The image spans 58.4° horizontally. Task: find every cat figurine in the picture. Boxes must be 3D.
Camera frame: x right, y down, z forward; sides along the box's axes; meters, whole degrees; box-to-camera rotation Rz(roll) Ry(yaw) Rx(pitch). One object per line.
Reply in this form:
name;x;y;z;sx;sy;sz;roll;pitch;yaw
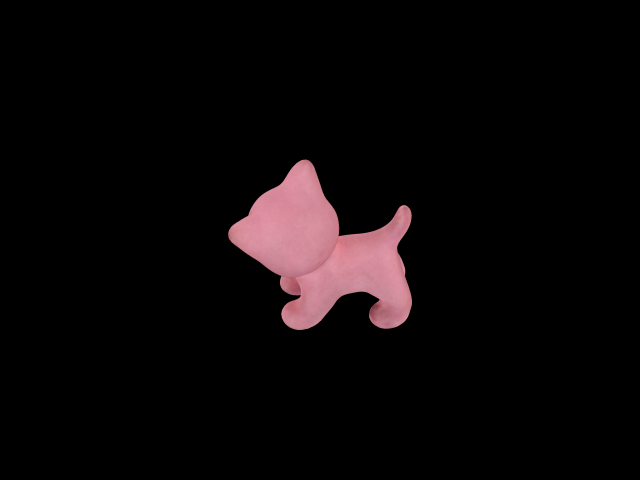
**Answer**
cat figurine;0.004;0.001;0.400;0.128;0.118;0.067;-3;37;-4
